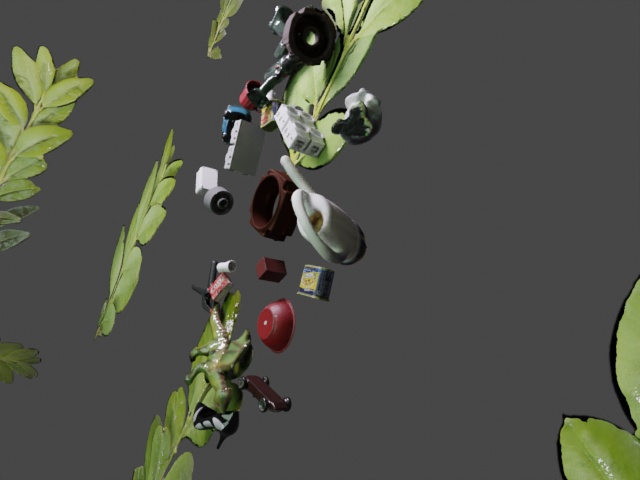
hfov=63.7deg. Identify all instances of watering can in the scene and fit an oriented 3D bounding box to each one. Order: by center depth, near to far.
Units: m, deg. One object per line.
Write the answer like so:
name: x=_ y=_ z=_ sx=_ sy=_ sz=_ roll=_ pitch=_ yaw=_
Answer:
watering can: x=0.004 y=-0.065 z=1.296 sx=0.103 sy=0.221 sz=0.356 roll=-38 pitch=44 yaw=18

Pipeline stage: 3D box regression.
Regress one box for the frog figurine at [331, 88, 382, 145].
frog figurine: x=0.111 y=-0.330 z=1.374 sx=0.134 sy=0.123 sz=0.163 roll=-62 pitch=-1 yaw=34

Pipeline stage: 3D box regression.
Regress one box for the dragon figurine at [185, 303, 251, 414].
dragon figurine: x=-0.312 y=0.365 z=1.708 sx=0.240 sy=0.120 sz=0.420 roll=-21 pitch=47 yaw=30
